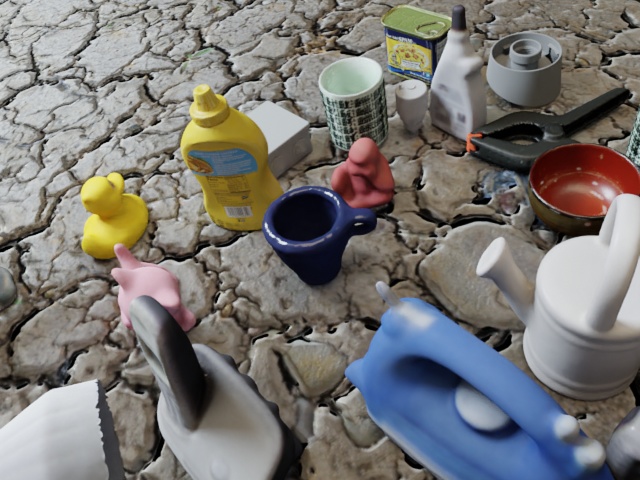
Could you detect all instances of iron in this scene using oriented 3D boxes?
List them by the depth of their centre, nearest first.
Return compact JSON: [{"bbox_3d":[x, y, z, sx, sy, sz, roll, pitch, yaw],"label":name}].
[{"bbox_3d":[0.137,0.130,0.448,0.257,0.142,0.119,33,64,32],"label":"iron"}]

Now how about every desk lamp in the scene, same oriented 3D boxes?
[{"bbox_3d":[-0.211,0.208,0.411,0.203,0.214,0.117,-23,50,-7],"label":"desk lamp"}]

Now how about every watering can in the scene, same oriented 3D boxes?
[{"bbox_3d":[0.219,0.045,0.467,0.172,0.194,0.101,-4,50,10],"label":"watering can"}]

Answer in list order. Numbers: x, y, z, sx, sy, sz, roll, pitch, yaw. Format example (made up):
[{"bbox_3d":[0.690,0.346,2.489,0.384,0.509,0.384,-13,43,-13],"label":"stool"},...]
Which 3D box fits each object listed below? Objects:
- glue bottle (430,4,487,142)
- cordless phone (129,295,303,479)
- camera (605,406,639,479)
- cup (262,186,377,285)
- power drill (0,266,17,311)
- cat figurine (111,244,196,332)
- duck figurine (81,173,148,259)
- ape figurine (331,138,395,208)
[{"bbox_3d":[0.169,-0.203,0.697,0.037,0.173,0.078,-38,53,-18],"label":"glue bottle"},{"bbox_3d":[-0.094,0.134,0.466,0.147,0.185,0.094,33,64,32],"label":"cordless phone"},{"bbox_3d":[0.311,0.155,0.417,0.137,0.101,0.142,-36,53,-18],"label":"camera"},{"bbox_3d":[0.006,0.002,0.614,0.117,0.095,0.091,-5,50,8],"label":"cup"},{"bbox_3d":[-0.437,0.011,0.627,0.230,0.209,0.075,-35,52,-17],"label":"power drill"},{"bbox_3d":[-0.182,0.053,0.597,0.067,0.118,0.127,-31,51,-14],"label":"cat figurine"},{"bbox_3d":[-0.266,-0.036,0.710,0.077,0.086,0.104,8,53,18],"label":"duck figurine"},{"bbox_3d":[0.053,-0.081,0.674,0.077,0.092,0.076,27,61,30],"label":"ape figurine"}]
